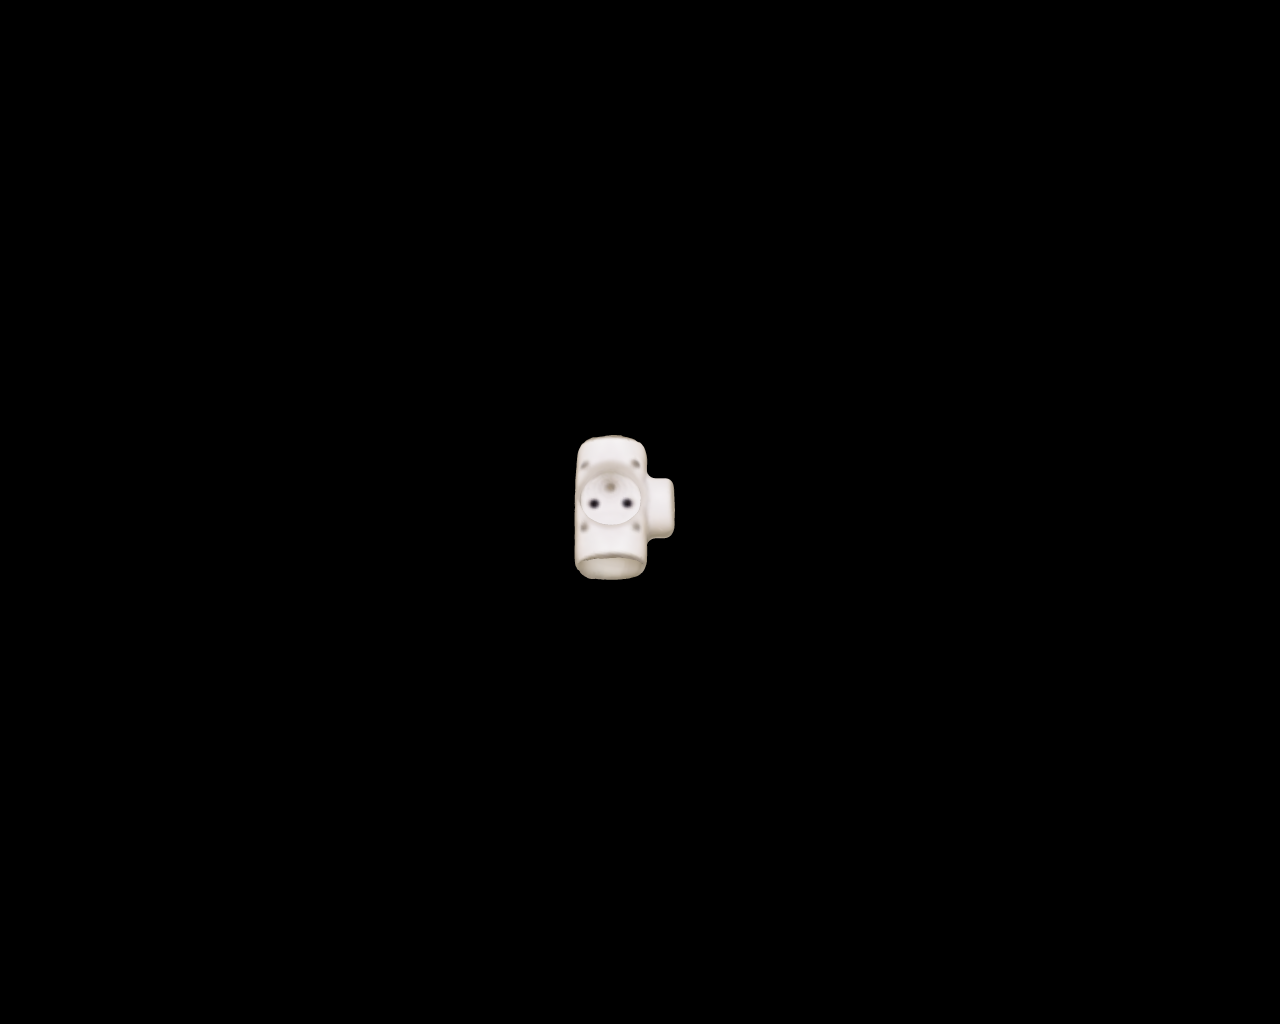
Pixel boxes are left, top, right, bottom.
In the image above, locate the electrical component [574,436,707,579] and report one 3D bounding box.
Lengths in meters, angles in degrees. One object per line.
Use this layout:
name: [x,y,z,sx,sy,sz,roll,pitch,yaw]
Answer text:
electrical component: [0.001,-0.003,0.650,0.079,0.077,0.044,0,-24,0]
